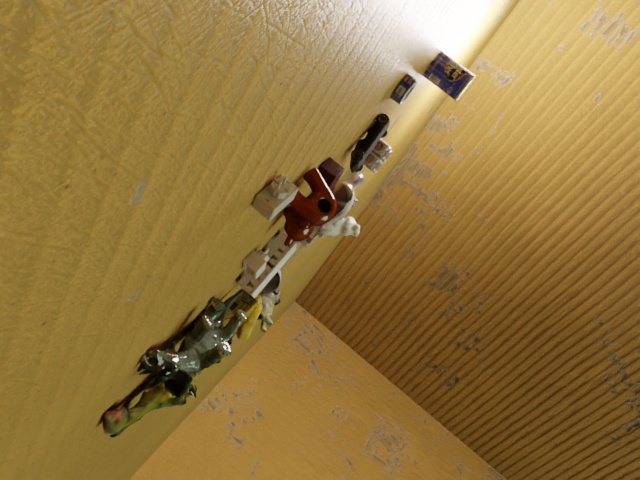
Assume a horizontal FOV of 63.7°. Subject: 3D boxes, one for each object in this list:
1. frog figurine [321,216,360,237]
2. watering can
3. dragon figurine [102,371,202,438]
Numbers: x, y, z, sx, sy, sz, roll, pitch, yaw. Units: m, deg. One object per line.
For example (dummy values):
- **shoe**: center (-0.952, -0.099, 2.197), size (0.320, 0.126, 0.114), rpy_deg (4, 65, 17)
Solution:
- **frog figurine**: center (0.063, -0.051, 1.900), size (0.124, 0.160, 0.135), rpy_deg (-46, 172, -26)
- **watering can**: center (0.005, -0.078, 1.556), size (0.347, 0.104, 0.224), rpy_deg (-44, 174, 4)
- **dragon figurine**: center (-0.442, 0.417, 1.342), size (0.243, 0.123, 0.406), rpy_deg (-33, 171, -5)
